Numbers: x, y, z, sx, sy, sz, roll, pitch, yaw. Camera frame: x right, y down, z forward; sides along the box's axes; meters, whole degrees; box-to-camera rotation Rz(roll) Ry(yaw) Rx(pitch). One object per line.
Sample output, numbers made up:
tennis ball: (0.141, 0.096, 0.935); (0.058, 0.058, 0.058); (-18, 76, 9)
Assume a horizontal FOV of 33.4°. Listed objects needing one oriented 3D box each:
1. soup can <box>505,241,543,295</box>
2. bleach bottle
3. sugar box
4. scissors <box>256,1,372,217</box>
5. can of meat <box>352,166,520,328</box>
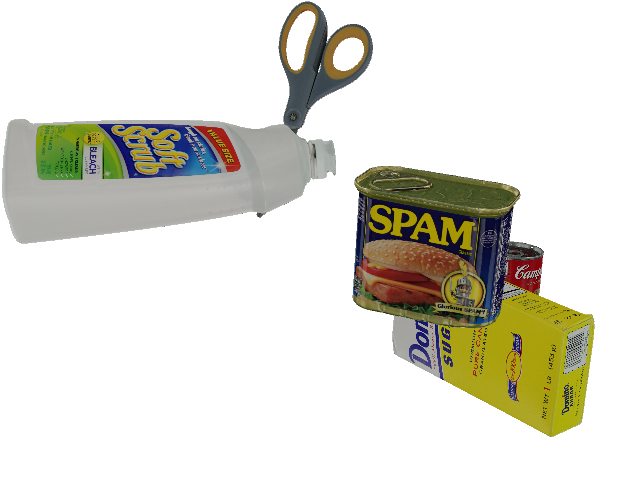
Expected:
soup can: (0.227, 0.059, 1.271); (0.068, 0.102, 0.068); (2, 15, -1)
bleach bottle: (-0.115, -0.057, 0.835); (0.250, 0.102, 0.068); (-6, -44, -5)
sugar box: (0.133, 0.078, 0.859); (0.048, 0.093, 0.176); (-14, 25, -40)
scissors: (-0.004, -0.118, 0.977); (0.096, 0.202, 0.016); (4, -4, 11)
can of meat: (0.071, 0.004, 0.687); (0.102, 0.084, 0.057); (11, 22, 21)
